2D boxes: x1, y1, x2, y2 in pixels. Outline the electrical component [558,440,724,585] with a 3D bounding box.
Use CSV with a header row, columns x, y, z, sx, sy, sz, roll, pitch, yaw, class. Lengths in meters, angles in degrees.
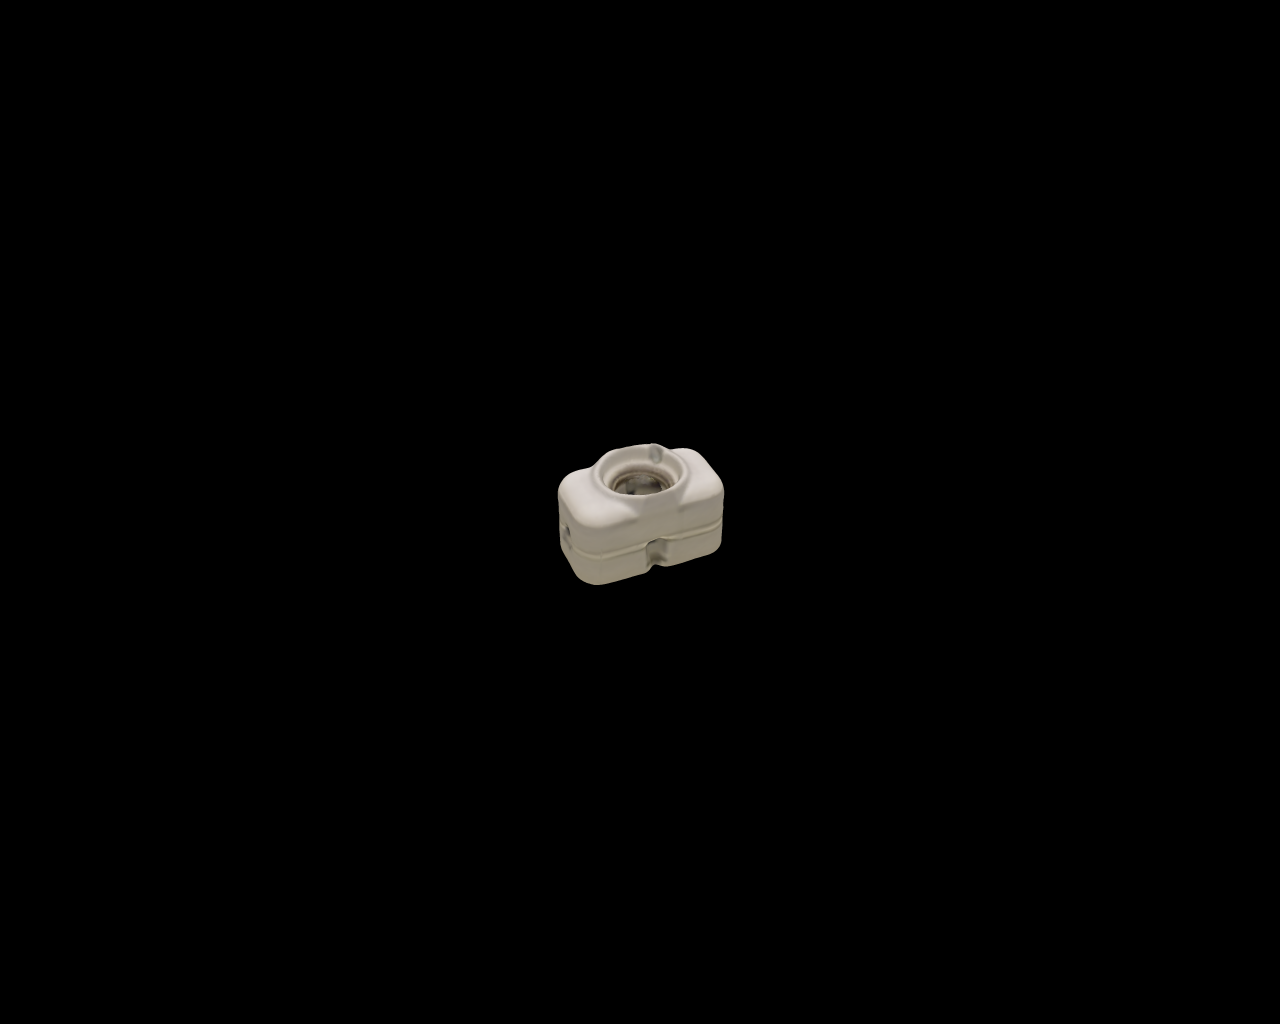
x,y,z,sx,sy,sz,roll,pitch,yaw,class
0.001,-0.003,0.650,0.095,0.059,0.054,-14,40,-17,electrical component
